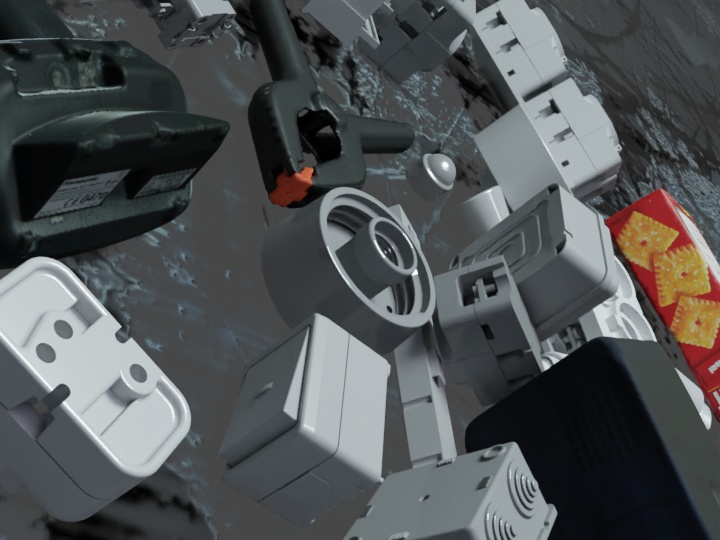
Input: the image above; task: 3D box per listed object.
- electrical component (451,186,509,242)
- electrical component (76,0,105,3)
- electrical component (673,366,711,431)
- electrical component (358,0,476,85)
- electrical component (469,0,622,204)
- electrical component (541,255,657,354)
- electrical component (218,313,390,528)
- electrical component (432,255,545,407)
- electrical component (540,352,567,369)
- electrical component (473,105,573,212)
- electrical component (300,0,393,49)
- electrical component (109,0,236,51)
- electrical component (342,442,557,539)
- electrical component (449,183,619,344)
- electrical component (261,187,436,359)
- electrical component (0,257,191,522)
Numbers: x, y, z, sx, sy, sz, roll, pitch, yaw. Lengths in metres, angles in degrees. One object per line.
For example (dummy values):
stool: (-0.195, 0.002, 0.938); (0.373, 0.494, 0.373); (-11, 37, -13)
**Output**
electrical component: (0.106, -0.028, 0.848); (0.044, 0.044, 0.065); (-21, 82, -58)
electrical component: (-0.165, -0.199, 0.626); (0.081, 0.064, 0.042); (55, 32, 0)
electrical component: (0.274, 0.113, 0.933); (0.081, 0.043, 0.043); (37, 35, -27)
electrical component: (0.050, -0.203, 0.895); (0.056, 0.089, 0.050); (38, 35, -25)
electrical component: (0.175, -0.156, 1.006); (0.186, 0.060, 0.105); (62, 4, 13)
electrical component: (0.197, 0.061, 0.862); (0.089, 0.062, 0.150); (19, 45, -44)
electrical component: (-0.028, 0.069, 0.550); (0.061, 0.062, 0.096); (37, 35, -25)
electrical component: (0.083, 0.043, 0.711); (0.050, 0.056, 0.089); (-93, 160, -47)
electrical component: (0.142, 0.077, 0.799); (0.061, 0.035, 0.035); (16, 48, -43)
electrical component: (0.134, -0.077, 0.905); (0.108, 0.060, 0.108); (58, 10, -16)
electrical component: (-0.011, -0.231, 0.841); (0.079, 0.063, 0.121); (38, 22, -26)
electrical component: (-0.117, -0.177, 0.692); (0.063, 0.042, 0.081); (59, 32, 1)
electrical component: (0.043, 0.135, 0.547); (0.048, 0.100, 0.100); (63, 30, -9)
electrical component: (0.123, 0.004, 0.768); (0.057, 0.113, 0.078); (34, 36, -25)
electrical component: (0.000, 0.000, 0.657); (0.108, 0.060, 0.108); (34, 36, -30)
electrical component: (-0.125, 0.051, 0.438); (0.095, 0.059, 0.053); (50, 31, -8)
